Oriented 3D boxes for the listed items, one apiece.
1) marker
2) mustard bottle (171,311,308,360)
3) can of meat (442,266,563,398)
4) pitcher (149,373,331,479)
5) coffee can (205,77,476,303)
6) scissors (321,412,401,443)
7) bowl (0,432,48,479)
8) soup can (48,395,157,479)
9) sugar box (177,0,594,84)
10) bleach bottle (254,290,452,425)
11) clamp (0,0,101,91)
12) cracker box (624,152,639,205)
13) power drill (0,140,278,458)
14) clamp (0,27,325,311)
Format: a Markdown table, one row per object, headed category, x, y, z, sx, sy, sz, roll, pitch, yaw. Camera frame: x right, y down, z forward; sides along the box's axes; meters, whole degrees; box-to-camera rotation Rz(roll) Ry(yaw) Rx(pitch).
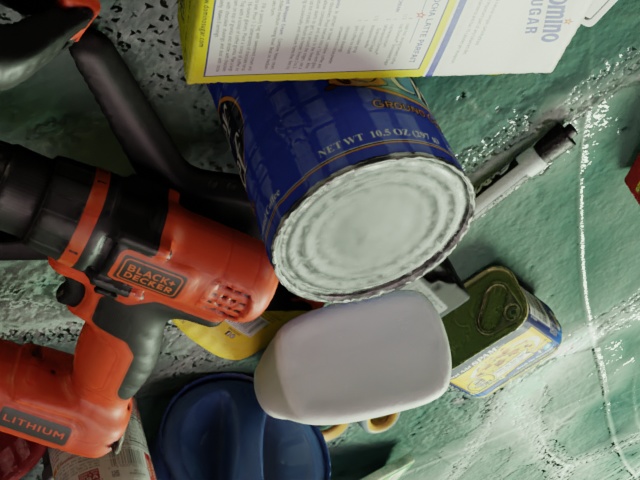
| category | x | y | z | sx | sy | sz | roll | pitch | yaw |
| --- | --- | --- | --- | --- | --- | --- | --- | --- | --- |
| marker | 0.124 | -0.038 | 0.723 | 0.121 | 0.020 | 0.020 | -39 | 140 | 21 |
| mustard bottle | -0.005 | 0.000 | 0.674 | 0.192 | 0.058 | 0.096 | -33 | 136 | 15 |
| can of meat | 0.131 | 0.076 | 0.837 | 0.102 | 0.057 | 0.083 | -36 | 144 | 18 |
| pitcher | -0.103 | 0.229 | 0.844 | 0.149 | 0.145 | 0.243 | 0 | 141 | -31 |
| coffee can | 0.005 | -0.054 | 0.543 | 0.102 | 0.140 | 0.103 | -14 | 142 | -11 |
| scissors | 0.011 | 0.114 | 0.858 | 0.096 | 0.016 | 0.201 | -24 | 142 | 4 |
| bowl | -0.260 | 0.116 | 0.691 | 0.162 | 0.055 | 0.162 | -14 | 143 | -11 |
| soup can | -0.154 | 0.144 | 0.739 | 0.068 | 0.102 | 0.068 | -14 | 142 | -12 |
| sugar box | 0.031 | -0.112 | 0.458 | 0.176 | 0.048 | 0.093 | -6 | 153 | -15 |
| bleach bottle | 0.009 | 0.087 | 0.712 | 0.102 | 0.068 | 0.251 | -12 | 171 | -8 |
| clamp | -0.177 | -0.108 | 0.442 | 0.171 | 0.120 | 0.039 | -15 | 174 | -45 |
| cracker box | 0.340 | -0.086 | 0.730 | 0.213 | 0.072 | 0.164 | -8 | 141 | -20 |
| power drill | -0.139 | 0.036 | 0.577 | 0.184 | 0.057 | 0.188 | 24 | 131 | -18 |
| clamp | -0.092 | -0.007 | 0.601 | 0.209 | 0.036 | 0.165 | 33 | 123 | -26 |
